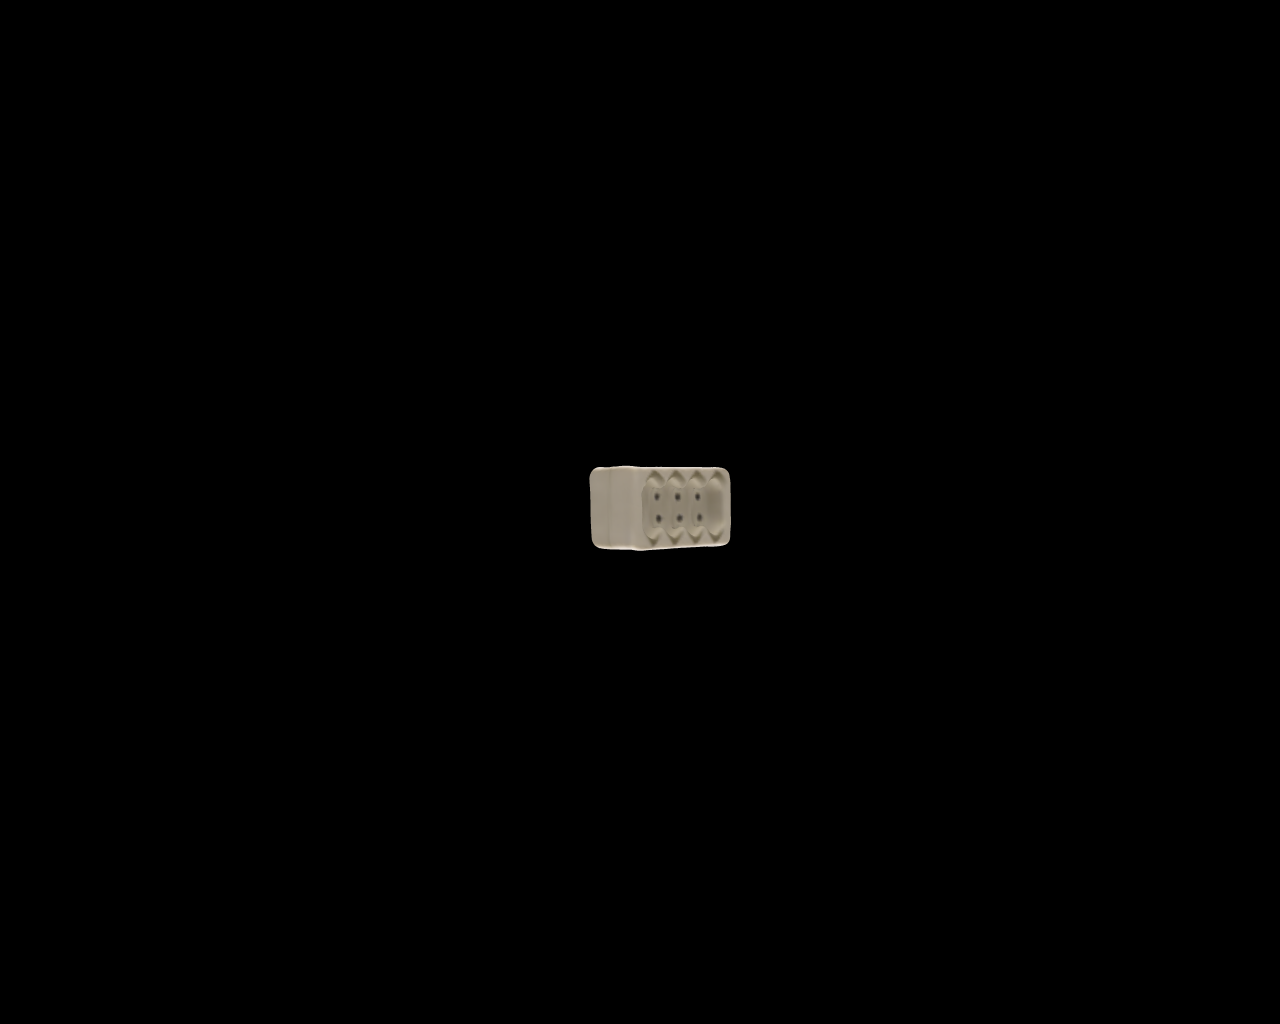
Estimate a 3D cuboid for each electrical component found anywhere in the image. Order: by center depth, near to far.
[{"bbox_3d":[0.001,-0.003,0.650,0.083,0.047,0.075,0,0,-44],"label":"electrical component"}]
